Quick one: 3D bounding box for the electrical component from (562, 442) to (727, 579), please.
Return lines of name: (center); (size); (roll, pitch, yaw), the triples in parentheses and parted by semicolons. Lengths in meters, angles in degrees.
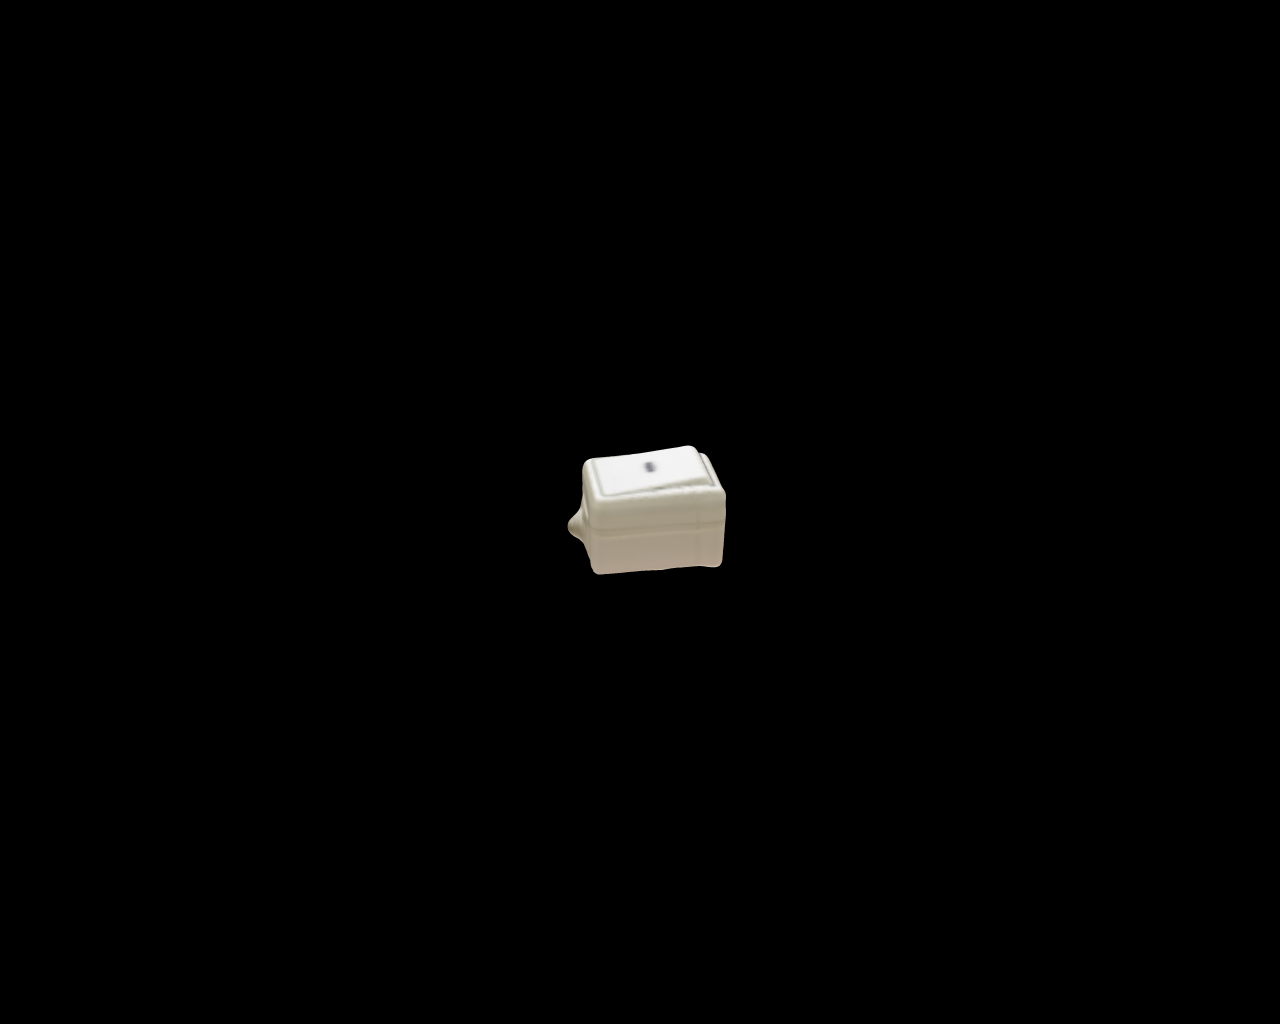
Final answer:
electrical component: (0.001, -0.003, 0.650); (0.096, 0.061, 0.062); (-4, 28, -7)
